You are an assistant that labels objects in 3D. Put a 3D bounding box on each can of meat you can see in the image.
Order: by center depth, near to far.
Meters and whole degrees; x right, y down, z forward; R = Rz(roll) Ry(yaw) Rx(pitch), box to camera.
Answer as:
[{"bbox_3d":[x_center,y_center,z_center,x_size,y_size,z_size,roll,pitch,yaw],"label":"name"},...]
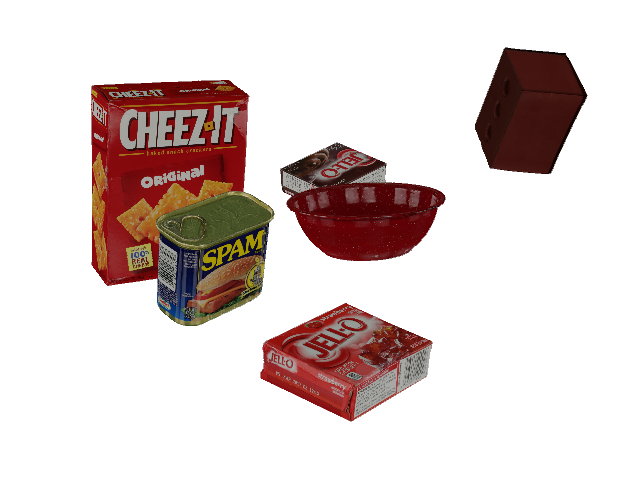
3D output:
[{"bbox_3d":[-0.092,0.016,0.912,0.058,0.084,0.101,32,38,34],"label":"can of meat"}]

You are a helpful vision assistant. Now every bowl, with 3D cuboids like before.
[{"bbox_3d":[0.047,-0.017,1.085,0.162,0.055,0.162,-3,14,1],"label":"bowl"}]

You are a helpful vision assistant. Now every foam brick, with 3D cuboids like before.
[{"bbox_3d":[0.154,-0.096,0.792,0.051,0.053,0.078,2,-45,-14],"label":"foam brick"}]

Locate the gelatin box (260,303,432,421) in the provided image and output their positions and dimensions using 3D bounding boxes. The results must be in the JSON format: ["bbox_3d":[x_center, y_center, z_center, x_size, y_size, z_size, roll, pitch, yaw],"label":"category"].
[{"bbox_3d":[0.017,0.075,0.684,0.073,0.030,0.089,22,26,33],"label":"gelatin box"}]

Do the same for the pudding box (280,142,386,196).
[{"bbox_3d":[0.017,-0.083,1.400,0.090,0.039,0.113,26,42,38],"label":"pudding box"}]

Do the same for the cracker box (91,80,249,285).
[{"bbox_3d":[-0.169,-0.065,1.195,0.163,0.214,0.072,-7,26,-27],"label":"cracker box"}]
